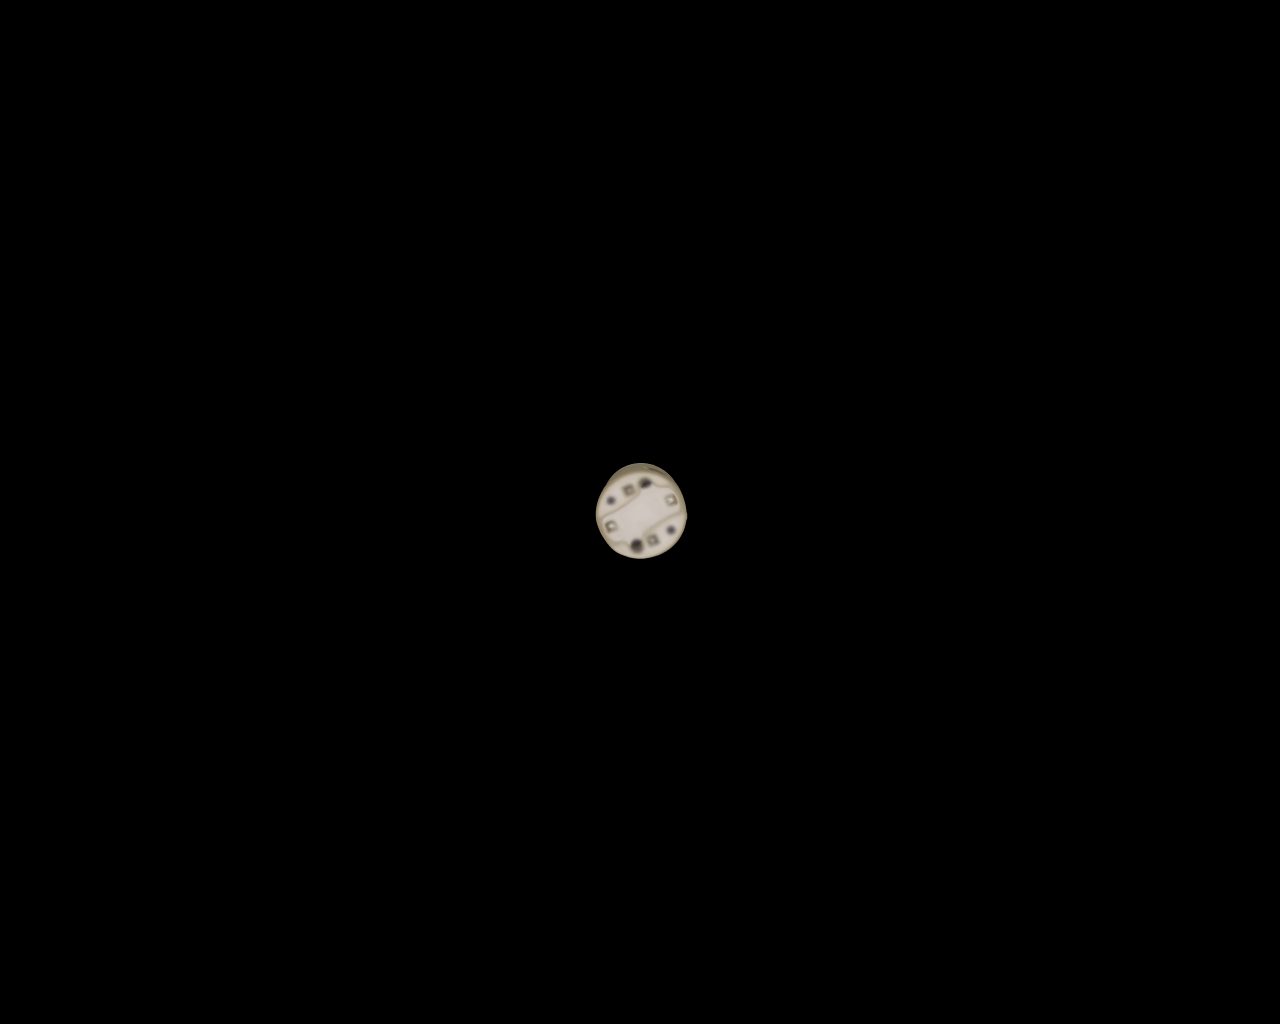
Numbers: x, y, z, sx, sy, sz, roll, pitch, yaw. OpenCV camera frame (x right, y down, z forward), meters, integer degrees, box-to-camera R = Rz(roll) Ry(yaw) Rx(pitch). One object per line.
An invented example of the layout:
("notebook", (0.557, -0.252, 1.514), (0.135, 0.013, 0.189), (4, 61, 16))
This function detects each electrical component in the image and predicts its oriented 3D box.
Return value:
("electrical component", (0.001, -0.003, 0.650), (0.055, 0.055, 0.047), (0, 12, 0))
